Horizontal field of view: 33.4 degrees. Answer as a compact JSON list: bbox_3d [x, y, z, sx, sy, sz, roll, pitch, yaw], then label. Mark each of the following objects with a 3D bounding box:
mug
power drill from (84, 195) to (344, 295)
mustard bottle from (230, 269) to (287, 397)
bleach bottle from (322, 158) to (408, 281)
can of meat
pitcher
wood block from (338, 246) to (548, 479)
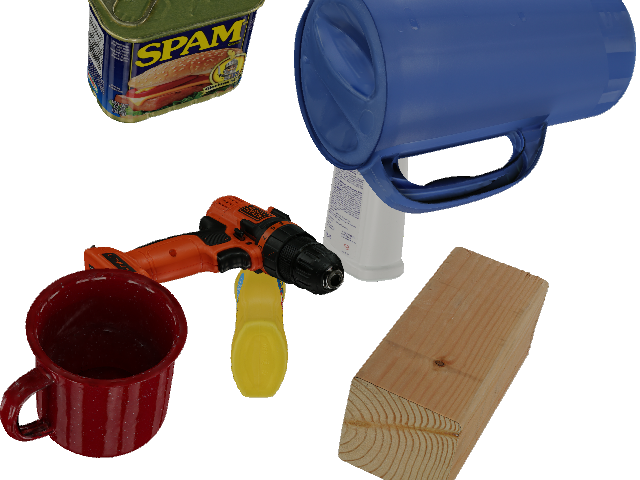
[{"bbox_3d":[-0.139,0.083,0.642,0.093,0.082,0.117,37,47,24],"label":"mug"},{"bbox_3d":[-0.096,0.025,0.933,0.187,0.057,0.185,-19,28,-32],"label":"power drill"},{"bbox_3d":[-0.066,0.078,1.151,0.058,0.096,0.191,-1,28,-3],"label":"mustard bottle"},{"bbox_3d":[0.059,-0.089,1.157,0.067,0.251,0.103,-6,24,-32],"label":"bleach bottle"},{"bbox_3d":[-0.090,-0.123,0.643,0.102,0.057,0.084,-20,-23,-23],"label":"can of meat"},{"bbox_3d":[0.114,-0.123,0.794,0.242,0.149,0.145,-10,33,-26],"label":"pitcher"},{"bbox_3d":[0.104,0.102,0.872,0.091,0.090,0.205,22,37,19],"label":"wood block"}]
